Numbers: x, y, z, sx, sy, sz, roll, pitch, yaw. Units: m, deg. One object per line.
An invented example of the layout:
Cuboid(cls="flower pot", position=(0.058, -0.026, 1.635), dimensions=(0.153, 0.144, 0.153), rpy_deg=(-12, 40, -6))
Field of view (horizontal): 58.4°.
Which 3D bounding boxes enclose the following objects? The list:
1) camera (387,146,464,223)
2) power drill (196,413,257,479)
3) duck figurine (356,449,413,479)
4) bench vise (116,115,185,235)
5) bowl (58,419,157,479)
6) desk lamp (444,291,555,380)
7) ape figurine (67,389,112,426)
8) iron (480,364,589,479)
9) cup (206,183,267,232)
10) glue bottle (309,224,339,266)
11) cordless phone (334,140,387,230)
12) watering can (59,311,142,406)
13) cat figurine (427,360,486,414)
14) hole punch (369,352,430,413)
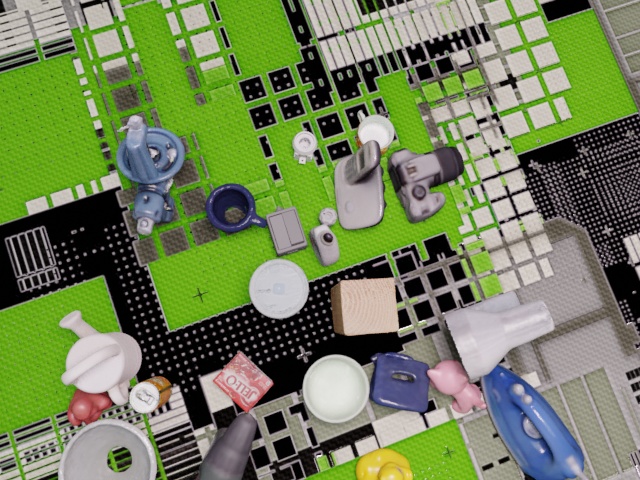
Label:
Cuboid(cls="camera", position=(0.217, -0.123, 1.120), dimensions=(0.137, 0.100, 0.143), rpy_deg=(-20, 84, -6))
Cuboid(cls="power drill", position=(-0.166, 0.386, 0.966), dimensions=(0.075, 0.208, 0.230), rpy_deg=(25, 81, 0))
Cuboid(cls="duck figurine", position=(0.119, 0.427, 1.042), dimensions=(0.104, 0.086, 0.077), rpy_deg=(1, 82, -4))
Cuboid(cls="bench vise", position=(-0.297, -0.122, 1.023), dimensions=(0.121, 0.219, 0.207), rpy_deg=(-15, 83, -6))
Cuboid(cls="bowl", position=(-0.367, 0.400, 1.017), dimensions=(0.167, 0.074, 0.167), rpy_deg=(1, 82, -4))
Cuboid(cls="desk lamp", position=(0.311, 0.160, 1.030), dimensions=(0.203, 0.213, 0.118), rpy_deg=(-21, 84, -7))
Cuboid(cls="ape figurine", position=(-0.415, 0.297, 1.019), dimensions=(0.078, 0.092, 0.076), rpy_deg=(-10, 83, -5))
Cuboid(cls="iron", position=(0.390, 0.331, 1.047), dimensions=(0.119, 0.141, 0.258), rpy_deg=(-34, 86, -8))
Cuboid(cls="cup", position=(-0.153, -0.048, 1.086), dimensions=(0.118, 0.095, 0.092), rpy_deg=(25, 81, 0))
Cuboid(cls="glue bottle", position=(0.010, 0.004, 1.051), dimensions=(0.037, 0.173, 0.078), rpy_deg=(-27, 84, -7))
Cuboid(cls="cordless phone", position=(0.082, -0.101, 1.065), dimensions=(0.094, 0.185, 0.147), rpy_deg=(-7, 82, -5))
Cuboid(cls="watering can", position=(-0.386, 0.205, 0.983), dimensions=(0.173, 0.194, 0.101), rpy_deg=(36, 81, 2))
Cuboid(cls="cat figurine", position=(0.253, 0.268, 1.059), dimensions=(0.128, 0.117, 0.067), rpy_deg=(42, 81, 3))
Cuboid(cls="hole punch", position=(0.147, 0.263, 1.065), dimensions=(0.108, 0.091, 0.101), rpy_deg=(11, 81, -2))
